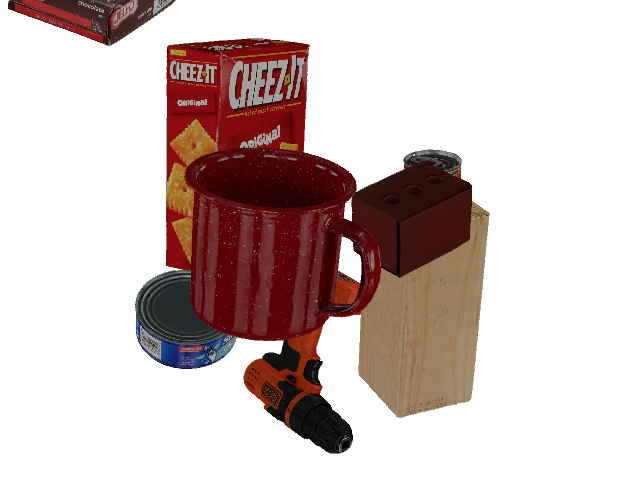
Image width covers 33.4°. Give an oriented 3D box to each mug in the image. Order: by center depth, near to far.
[{"bbox_3d":[-0.019,0.005,0.584,0.117,0.081,0.093,17,27,25],"label":"mug"}]

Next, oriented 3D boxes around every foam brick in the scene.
[{"bbox_3d":[0.069,-0.017,0.799,0.078,0.051,0.053,-26,39,-32],"label":"foam brick"}]

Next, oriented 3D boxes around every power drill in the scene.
[{"bbox_3d":[-0.002,0.132,1.236,0.057,0.188,0.185,15,11,-45],"label":"power drill"}]

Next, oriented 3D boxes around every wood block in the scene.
[{"bbox_3d":[0.099,0.058,1.055,0.090,0.206,0.091,-10,27,-22],"label":"wood block"}]

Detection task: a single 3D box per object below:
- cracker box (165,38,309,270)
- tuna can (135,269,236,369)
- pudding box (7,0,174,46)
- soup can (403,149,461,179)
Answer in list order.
[{"bbox_3d":[-0.079,-0.088,1.059,0.072,0.214,0.163,11,17,27],"label":"cracker box"},{"bbox_3d":[-0.110,0.065,0.880,0.086,0.034,0.086,5,40,-4],"label":"tuna can"},{"bbox_3d":[-0.171,-0.197,0.820,0.090,0.039,0.113,22,35,11],"label":"pudding box"},{"bbox_3d":[0.132,-0.049,1.269,0.068,0.102,0.068,-1,26,0],"label":"soup can"}]
